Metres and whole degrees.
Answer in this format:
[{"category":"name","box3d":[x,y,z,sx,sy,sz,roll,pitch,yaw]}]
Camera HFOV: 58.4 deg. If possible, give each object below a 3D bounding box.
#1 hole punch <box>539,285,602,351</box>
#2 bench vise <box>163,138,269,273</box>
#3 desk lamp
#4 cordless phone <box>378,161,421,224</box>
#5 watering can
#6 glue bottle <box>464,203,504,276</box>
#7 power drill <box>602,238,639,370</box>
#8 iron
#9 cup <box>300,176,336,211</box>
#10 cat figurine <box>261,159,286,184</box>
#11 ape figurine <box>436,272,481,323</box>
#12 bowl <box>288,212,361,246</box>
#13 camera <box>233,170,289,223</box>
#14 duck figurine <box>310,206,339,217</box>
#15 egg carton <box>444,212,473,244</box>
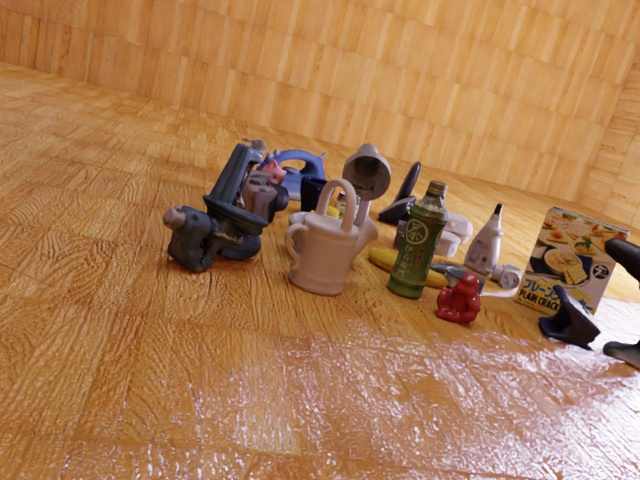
[{"category":"hole punch","box3d":[0.480,0.144,1.085,0.101,0.091,0.109,18,16,7]},{"category":"bench vise","box3d":[-0.152,-0.059,0.941,0.121,0.220,0.208,20,16,15]},{"category":"desk lamp","box3d":[0.103,-0.136,1.460,0.118,0.213,0.203,14,16,-3]},{"category":"cordless phone","box3d":[0.241,-0.139,1.658,0.094,0.185,0.148,18,16,10]},{"category":"watering can","box3d":[0.021,-0.012,0.993,0.100,0.194,0.173,25,19,32]},{"category":"glue bottle","box3d":[0.407,-0.006,1.379,0.037,0.173,0.077,3,20,-38]},{"category":"power drill","box3d":[0.602,0.127,1.043,0.228,0.208,0.076,24,18,28]},{"category":"iron","box3d":[-0.088,-0.195,1.614,0.259,0.141,0.118,3,20,-37]},{"category":"cup","box3d":[-0.013,-0.104,1.460,0.092,0.095,0.117,13,16,-7]},{"category":"cat figurine","box3d":[-0.146,-0.155,1.466,0.128,0.118,0.067,8,17,-24]},{"category":"ape figurine","box3d":[0.254,0.100,1.019,0.076,0.092,0.077,0,22,-43]},{"category":"bowl","box3d":[0.011,0.004,1.148,0.167,0.075,0.167,14,16,-4]},{"category":"camera","box3d":[-0.132,-0.107,1.346,0.137,0.101,0.142,3,20,-37]},{"category":"duck figurine","box3d":[0.018,-0.030,1.253,0.104,0.086,0.077,18,16,8]},{"category":"egg carton","box3d":[0.363,-0.043,1.656,0.150,0.069,0.107,14,16,-5]}]
